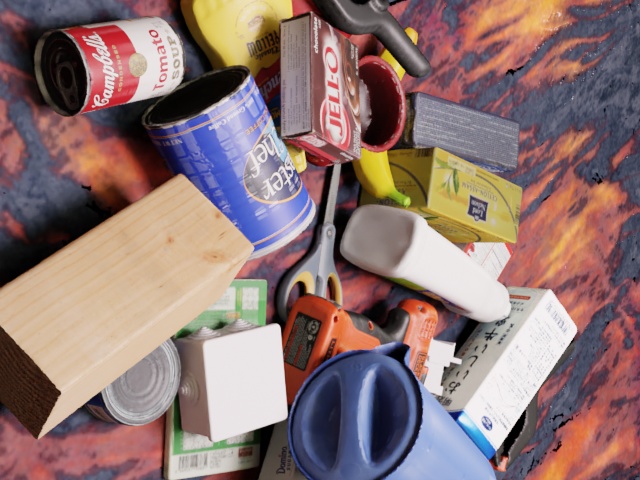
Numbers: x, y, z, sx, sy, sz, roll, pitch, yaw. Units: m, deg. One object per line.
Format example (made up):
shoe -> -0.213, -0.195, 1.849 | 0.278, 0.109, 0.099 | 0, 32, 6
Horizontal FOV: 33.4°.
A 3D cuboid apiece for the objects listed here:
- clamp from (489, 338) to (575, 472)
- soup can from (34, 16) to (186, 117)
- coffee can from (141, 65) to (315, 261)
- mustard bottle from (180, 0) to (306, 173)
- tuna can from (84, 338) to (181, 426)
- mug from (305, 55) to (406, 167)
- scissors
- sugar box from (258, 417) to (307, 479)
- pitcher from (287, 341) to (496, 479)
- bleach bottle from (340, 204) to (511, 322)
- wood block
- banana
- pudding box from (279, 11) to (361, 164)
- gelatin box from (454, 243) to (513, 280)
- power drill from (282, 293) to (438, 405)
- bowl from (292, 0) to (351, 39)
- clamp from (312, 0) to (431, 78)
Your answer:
clamp -> 0.235, 0.177, 1.314 | 0.164, 0.036, 0.210 | 38, 66, -32
soup can -> -0.167, -0.141, 0.855 | 0.102, 0.069, 0.068 | -22, 107, -45
coffee can -> -0.078, -0.065, 0.925 | 0.102, 0.103, 0.140 | -46, 122, -36
mustard bottle -> -0.052, -0.149, 0.981 | 0.096, 0.058, 0.191 | -30, 115, -22
tuna can -> -0.159, 0.112, 0.894 | 0.085, 0.034, 0.086 | -2, 93, -46
mug -> 0.020, -0.120, 1.043 | 0.093, 0.082, 0.117 | 43, 60, -38
scissors -> -0.007, 0.001, 1.065 | 0.096, 0.016, 0.202 | -4, 94, -48
sugar box -> 0.006, 0.254, 1.048 | 0.176, 0.048, 0.093 | 51, 45, -44
pitcher -> 0.076, 0.218, 1.017 | 0.242, 0.149, 0.145 | 46, 21, -49
bleach bottle -> 0.134, 0.039, 1.139 | 0.250, 0.103, 0.068 | 28, 82, -44
wood block -> -0.161, 0.046, 0.827 | 0.090, 0.091, 0.205 | 45, 50, 8
banana -> 0.065, -0.124, 1.104 | 0.037, 0.070, 0.198 | 38, 52, -67
pudding box -> 0.001, -0.132, 0.944 | 0.089, 0.039, 0.113 | 21, 63, -60
gelatin box -> 0.185, 0.020, 1.261 | 0.089, 0.030, 0.073 | -54, 127, -28
power drill -> 0.033, 0.137, 1.072 | 0.187, 0.057, 0.184 | 18, 88, -48
bowl -> -0.003, -0.249, 1.036 | 0.161, 0.055, 0.162 | -1, 91, -47
clamp -> 0.051, -0.238, 1.024 | 0.171, 0.039, 0.120 | 22, 62, -43
